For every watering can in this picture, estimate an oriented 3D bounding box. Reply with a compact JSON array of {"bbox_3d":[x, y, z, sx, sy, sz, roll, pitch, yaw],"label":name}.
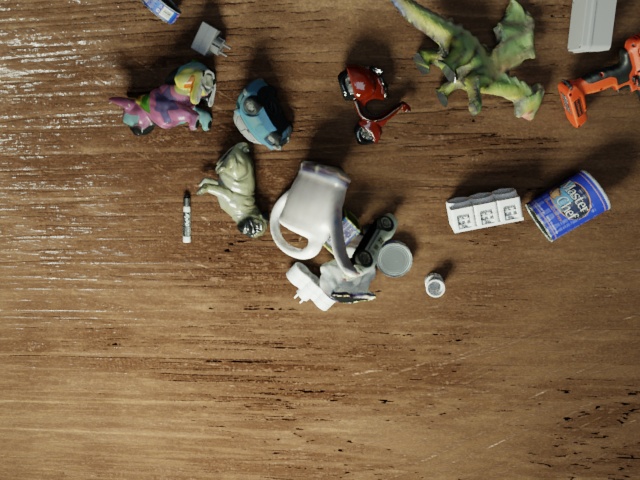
[{"bbox_3d":[0.003,-0.057,1.125,0.103,0.350,0.224,22,91,-39],"label":"watering can"}]

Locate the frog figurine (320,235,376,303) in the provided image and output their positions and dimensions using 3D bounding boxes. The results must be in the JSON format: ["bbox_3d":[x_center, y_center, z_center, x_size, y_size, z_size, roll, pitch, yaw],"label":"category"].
[{"bbox_3d":[0.068,0.068,1.241,0.137,0.120,0.162,1,69,-4],"label":"frog figurine"}]

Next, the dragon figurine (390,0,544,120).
[{"bbox_3d":[0.340,-0.418,1.097,0.243,0.123,0.407,-34,100,-4],"label":"dragon figurine"}]
